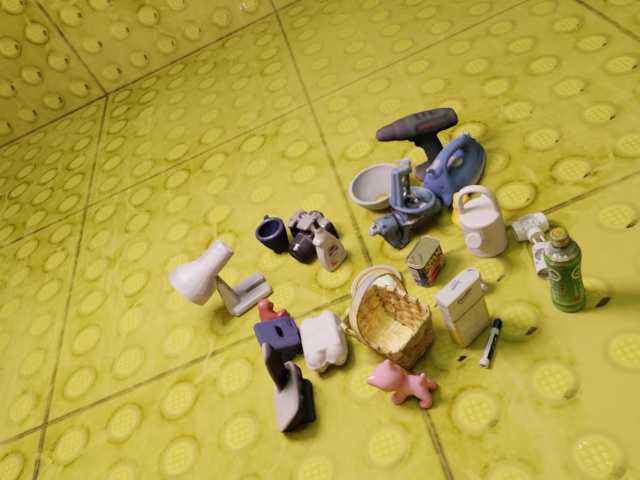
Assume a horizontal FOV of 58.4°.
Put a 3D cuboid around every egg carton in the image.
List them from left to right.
[{"bbox_3d":[0.010,0.241,1.371,0.107,0.070,0.150,-23,42,7],"label":"egg carton"}]

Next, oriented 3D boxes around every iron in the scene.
[{"bbox_3d":[0.370,-0.216,1.567,0.118,0.142,0.259,19,60,40],"label":"iron"}]

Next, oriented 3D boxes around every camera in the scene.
[{"bbox_3d":[-0.044,-0.015,1.630,0.142,0.101,0.137,18,60,40],"label":"camera"}]

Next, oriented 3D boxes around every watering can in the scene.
[{"bbox_3d":[0.382,-0.049,1.356,0.100,0.195,0.172,-17,43,13],"label":"watering can"}]

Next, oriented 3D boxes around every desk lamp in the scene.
[{"bbox_3d":[-0.272,0.109,1.550,0.203,0.214,0.117,-36,42,-7],"label":"desk lamp"}]

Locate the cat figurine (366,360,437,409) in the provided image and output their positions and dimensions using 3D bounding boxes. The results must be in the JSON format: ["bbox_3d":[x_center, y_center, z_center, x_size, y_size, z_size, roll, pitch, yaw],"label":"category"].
[{"bbox_3d":[0.168,0.293,1.196,0.127,0.118,0.067,-3,48,26],"label":"cat figurine"}]

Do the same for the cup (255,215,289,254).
[{"bbox_3d":[-0.134,-0.013,1.683,0.091,0.095,0.117,-27,42,3],"label":"cup"}]

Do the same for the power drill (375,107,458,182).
[{"bbox_3d":[0.287,-0.271,1.617,0.229,0.209,0.075,-26,42,4],"label":"power drill"}]

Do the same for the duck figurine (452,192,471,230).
[{"bbox_3d":[0.372,-0.080,1.474,0.077,0.086,0.104,-23,42,8],"label":"duck figurine"}]

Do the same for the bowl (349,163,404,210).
[{"bbox_3d":[0.172,-0.142,1.654,0.167,0.075,0.167,-15,43,15],"label":"bowl"}]

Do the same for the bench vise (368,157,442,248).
[{"bbox_3d":[0.213,-0.091,1.473,0.121,0.220,0.208,22,62,41],"label":"bench vise"}]

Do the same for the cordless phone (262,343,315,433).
[{"bbox_3d":[-0.088,0.322,1.258,0.094,0.186,0.147,-24,42,6],"label":"cordless phone"}]

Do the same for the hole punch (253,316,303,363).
[{"bbox_3d":[-0.100,0.239,1.418,0.101,0.091,0.108,-32,42,-2],"label":"hole punch"}]

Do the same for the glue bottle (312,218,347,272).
[{"bbox_3d":[0.014,0.005,1.523,0.037,0.174,0.078,20,61,41],"label":"glue bottle"}]

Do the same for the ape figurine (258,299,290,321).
[{"bbox_3d":[-0.130,0.188,1.484,0.077,0.092,0.076,20,61,41],"label":"ape figurine"}]
